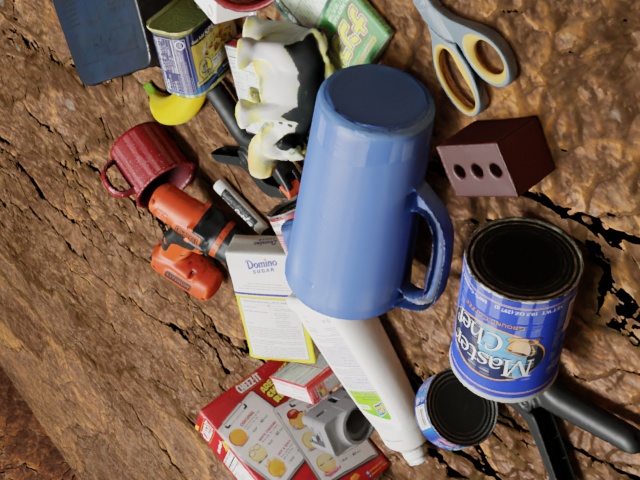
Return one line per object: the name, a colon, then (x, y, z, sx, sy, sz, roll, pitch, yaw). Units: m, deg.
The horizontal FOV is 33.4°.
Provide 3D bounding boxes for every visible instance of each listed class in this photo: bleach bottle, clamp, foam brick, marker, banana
bleach bottle: (0.058, 0.160, 1.274, 0.103, 0.068, 0.251, -3, 119, 58)
clamp: (0.215, 0.161, 1.062, 0.210, 0.036, 0.165, 47, 150, 21)
foam brick: (0.150, -0.070, 0.913, 0.078, 0.051, 0.053, 2, 122, 55)
marker: (-0.089, -0.032, 1.345, 0.121, 0.020, 0.020, 46, 149, 19)
banana: (-0.171, -0.180, 1.301, 0.198, 0.037, 0.069, -13, 107, 59)
clamp: (-0.080, -0.110, 1.233, 0.172, 0.039, 0.120, 33, 151, 37)

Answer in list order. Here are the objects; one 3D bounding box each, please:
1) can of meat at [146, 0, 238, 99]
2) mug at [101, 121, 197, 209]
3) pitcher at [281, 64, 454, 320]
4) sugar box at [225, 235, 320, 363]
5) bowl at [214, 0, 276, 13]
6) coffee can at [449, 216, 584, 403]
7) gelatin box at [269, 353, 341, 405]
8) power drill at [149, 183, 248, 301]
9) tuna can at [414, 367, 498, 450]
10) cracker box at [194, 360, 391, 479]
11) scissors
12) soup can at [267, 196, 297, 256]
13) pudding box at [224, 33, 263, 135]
can of meat: (-0.131, -0.212, 1.141, 0.058, 0.102, 0.084, 17, 138, 28)
mug: (-0.232, -0.096, 1.401, 0.081, 0.117, 0.093, 53, 156, 16)
pitcher: (0.049, -0.041, 1.030, 0.243, 0.149, 0.145, 98, 165, -46)
sugar box: (-0.055, 0.075, 1.340, 0.093, 0.048, 0.176, 3, 126, 16)
bowl: (-0.045, -0.282, 0.952, 0.162, 0.055, 0.162, 2, 93, 41)
coffee can: (0.174, 0.064, 0.960, 0.103, 0.102, 0.140, 37, 145, 31)
gelatin box: (-0.011, 0.175, 1.380, 0.089, 0.073, 0.030, 4, 122, 55)
power drill: (-0.153, 0.016, 1.430, 0.184, 0.057, 0.188, 36, 151, 2)
tuna can: (0.145, 0.180, 1.138, 0.086, 0.086, 0.034, 54, 152, 4)
cracker box: (-0.038, 0.276, 1.430, 0.214, 0.164, 0.072, 47, 148, 15)
scissors: (0.104, -0.198, 0.892, 0.096, 0.016, 0.201, -3, 116, 56)
soup can: (-0.008, 0.001, 1.206, 0.069, 0.068, 0.102, -4, 116, 58)
pudding box: (-0.051, -0.161, 1.139, 0.090, 0.039, 0.113, 24, 136, 43)
